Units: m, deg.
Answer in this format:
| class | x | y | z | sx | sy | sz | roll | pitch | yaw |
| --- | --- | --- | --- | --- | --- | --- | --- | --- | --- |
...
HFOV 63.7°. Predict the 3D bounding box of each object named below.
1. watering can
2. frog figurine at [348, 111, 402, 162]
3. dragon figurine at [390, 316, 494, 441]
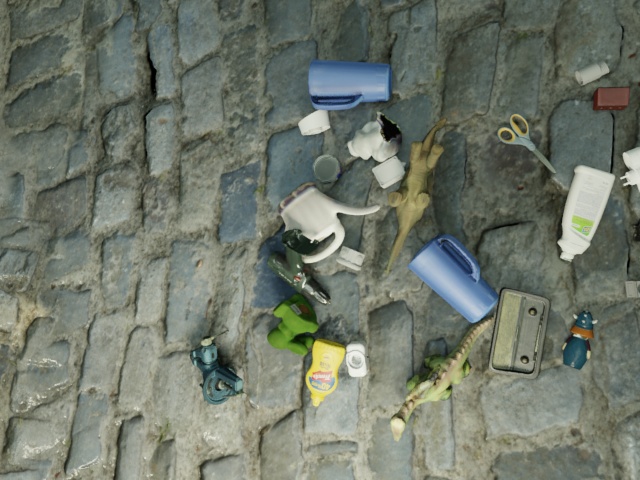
| class | x | y | z | sx | sy | sz | roll | pitch | yaw |
| --- | --- | --- | --- | --- | --- | --- | --- | --- | --- |
| watering can | 0.005 | -0.077 | 1.534 | 0.343 | 0.105 | 0.226 | -38 | 79 | 29 |
| frog figurine | 0.164 | -0.289 | 1.540 | 0.156 | 0.123 | 0.139 | -42 | 65 | 46 |
| dragon figurine | 0.318 | 0.361 | 1.367 | 0.123 | 0.242 | 0.408 | 38 | 98 | 18 |
